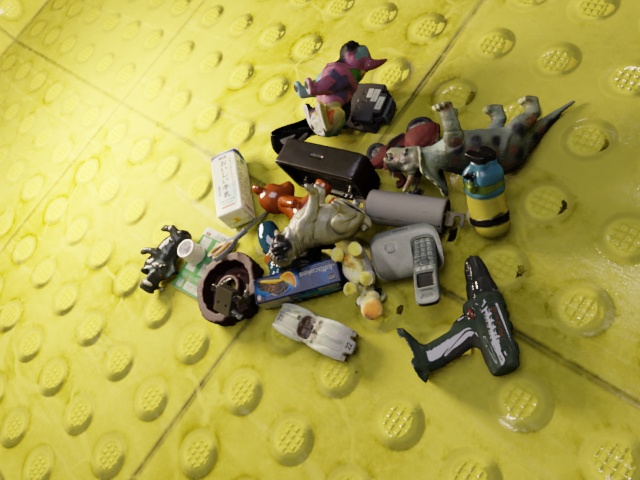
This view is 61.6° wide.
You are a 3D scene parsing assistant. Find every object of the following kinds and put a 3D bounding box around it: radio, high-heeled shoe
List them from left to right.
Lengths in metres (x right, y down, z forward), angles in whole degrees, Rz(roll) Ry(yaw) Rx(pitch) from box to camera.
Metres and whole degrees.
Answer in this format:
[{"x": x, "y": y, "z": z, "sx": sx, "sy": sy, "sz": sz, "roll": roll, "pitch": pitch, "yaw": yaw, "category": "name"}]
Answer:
[{"x": -0.030, "y": -0.307, "z": 1.351, "sx": 0.086, "sy": 0.145, "sz": 0.248, "roll": 29, "pitch": 82, "yaw": 34, "category": "high-heeled shoe"}, {"x": 0.021, "y": -0.160, "z": 1.258, "sx": 0.230, "sy": 0.131, "sz": 0.073, "roll": 20, "pitch": 76, "yaw": 33, "category": "radio"}]

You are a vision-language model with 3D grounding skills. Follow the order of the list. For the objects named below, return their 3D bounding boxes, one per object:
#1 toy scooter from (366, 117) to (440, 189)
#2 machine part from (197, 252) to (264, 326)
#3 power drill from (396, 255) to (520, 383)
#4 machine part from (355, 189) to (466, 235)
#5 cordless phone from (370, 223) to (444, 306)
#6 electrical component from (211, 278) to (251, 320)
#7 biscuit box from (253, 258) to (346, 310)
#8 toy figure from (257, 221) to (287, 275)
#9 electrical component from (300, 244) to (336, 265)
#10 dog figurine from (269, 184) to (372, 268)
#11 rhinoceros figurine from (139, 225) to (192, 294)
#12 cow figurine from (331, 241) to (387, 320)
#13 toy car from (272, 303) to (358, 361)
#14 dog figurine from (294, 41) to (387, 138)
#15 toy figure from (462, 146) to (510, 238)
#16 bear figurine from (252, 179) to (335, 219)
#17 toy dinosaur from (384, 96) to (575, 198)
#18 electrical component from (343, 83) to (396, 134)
[{"x": 0.199, "y": -0.190, "z": 1.218, "sx": 0.184, "sy": 0.075, "sz": 0.135, "roll": -27, "pitch": 56, "yaw": 17, "category": "toy scooter"}, {"x": -0.211, "y": 0.119, "z": 1.282, "sx": 0.179, "sy": 0.056, "sz": 0.179, "roll": -12, "pitch": 62, "yaw": 22, "category": "machine part"}, {"x": 0.254, "y": 0.162, "z": 1.014, "sx": 0.207, "sy": 0.085, "sz": 0.232, "roll": -23, "pitch": 59, "yaw": 6, "category": "power drill"}, {"x": 0.186, "y": -0.062, "z": 1.145, "sx": 0.243, "sy": 0.079, "sz": 0.079, "roll": 9, "pitch": 70, "yaw": 24, "category": "machine part"}, {"x": 0.175, "y": 0.063, "z": 1.066, "sx": 0.147, "sy": 0.088, "sz": 0.184, "roll": -14, "pitch": 45, "yaw": 20, "category": "cordless phone"}, {"x": -0.201, "y": 0.130, "z": 1.213, "sx": 0.102, "sy": 0.045, "sz": 0.078, "roll": 13, "pitch": 103, "yaw": 34, "category": "electrical component"}, {"x": -0.043, "y": 0.097, "z": 1.188, "sx": 0.203, "sy": 0.059, "sz": 0.063, "roll": -16, "pitch": 65, "yaw": 12, "category": "biscuit box"}, {"x": -0.109, "y": 0.026, "z": 1.274, "sx": 0.058, "sy": 0.064, "sz": 0.154, "roll": -8, "pitch": 60, "yaw": -20, "category": "toy figure"}, {"x": -0.024, "y": 0.032, "z": 1.220, "sx": 0.119, "sy": 0.074, "sz": 0.048, "roll": -2, "pitch": 65, "yaw": 22, "category": "electrical component"}, {"x": -0.003, "y": -0.004, "z": 1.141, "sx": 0.172, "sy": 0.121, "sz": 0.190, "roll": 31, "pitch": 102, "yaw": 21, "category": "dog figurine"}, {"x": -0.408, "y": 0.052, "z": 1.412, "sx": 0.112, "sy": 0.073, "sz": 0.190, "roll": 29, "pitch": 79, "yaw": 24, "category": "rhinoceros figurine"}, {"x": 0.089, "y": 0.089, "z": 1.129, "sx": 0.068, "sy": 0.098, "sz": 0.167, "roll": -25, "pitch": 74, "yaw": 15, "category": "cow figurine"}, {"x": -0.011, "y": 0.193, "z": 1.139, "sx": 0.202, "sy": 0.056, "sz": 0.073, "roll": 18, "pitch": 75, "yaw": 33, "category": "toy car"}, {"x": 0.063, "y": -0.366, "z": 1.290, "sx": 0.219, "sy": 0.191, "sz": 0.108, "roll": -27, "pitch": 13, "yaw": -14, "category": "dog figurine"}, {"x": 0.322, "y": -0.087, "z": 1.042, "sx": 0.082, "sy": 0.179, "sz": 0.089, "roll": -10, "pitch": 32, "yaw": 7, "category": "toy figure"}, {"x": -0.058, "y": -0.097, "z": 1.280, "sx": 0.132, "sy": 0.120, "sz": 0.196, "roll": -48, "pitch": 49, "yaw": -6, "category": "bear figurine"}, {"x": 0.341, "y": -0.190, "z": 1.112, "sx": 0.405, "sy": 0.131, "sz": 0.192, "roll": -4, "pitch": 96, "yaw": 1, "category": "toy dinosaur"}, {"x": 0.118, "y": -0.329, "z": 1.341, "sx": 0.134, "sy": 0.058, "sz": 0.115, "roll": 17, "pitch": 76, "yaw": 33, "category": "electrical component"}]
